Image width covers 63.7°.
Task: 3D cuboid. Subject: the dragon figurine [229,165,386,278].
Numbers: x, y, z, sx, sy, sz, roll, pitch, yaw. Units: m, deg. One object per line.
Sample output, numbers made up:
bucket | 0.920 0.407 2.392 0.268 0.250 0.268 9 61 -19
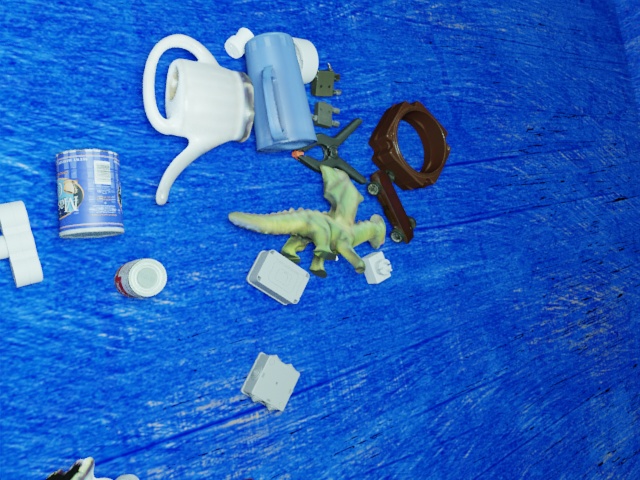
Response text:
dragon figurine | 0.004 -0.059 1.165 0.406 0.121 0.248 29 58 -29

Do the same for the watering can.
watering can | -0.238 -0.236 1.026 0.224 0.103 0.350 1 81 -34

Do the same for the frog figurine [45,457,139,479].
frog figurine | -0.356 0.434 0.830 0.137 0.125 0.157 -42 119 3
